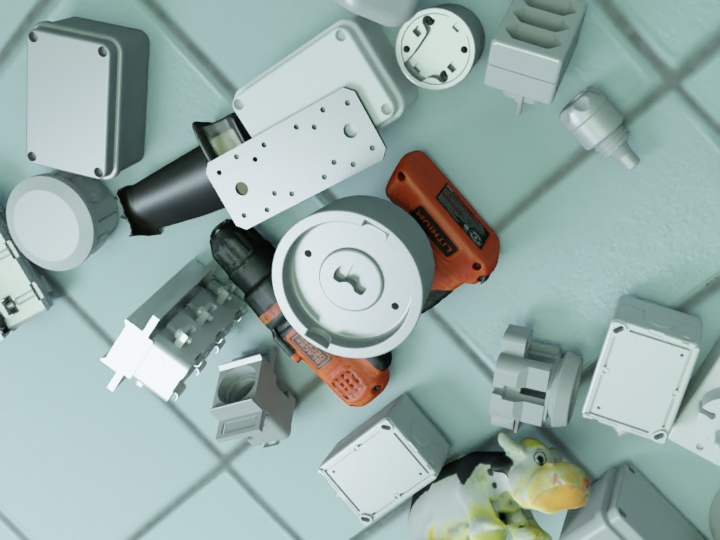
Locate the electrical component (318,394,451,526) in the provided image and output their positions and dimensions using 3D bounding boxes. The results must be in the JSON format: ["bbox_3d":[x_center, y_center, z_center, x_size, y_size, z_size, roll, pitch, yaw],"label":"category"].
[{"bbox_3d":[0.017,0.154,0.865,0.096,0.061,0.061,-40,91,25],"label":"electrical component"}]

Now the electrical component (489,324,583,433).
[{"bbox_3d":[0.132,0.085,0.801,0.057,0.058,0.078,12,113,17],"label":"electrical component"}]

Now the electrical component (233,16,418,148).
[{"bbox_3d":[-0.026,-0.123,0.775,0.113,0.057,0.078,-29,99,26],"label":"electrical component"}]

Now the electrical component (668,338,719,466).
[{"bbox_3d":[0.256,0.099,0.753,0.047,0.075,0.083,28,116,7],"label":"electrical component"}]

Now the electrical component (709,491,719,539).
[{"bbox_3d":[0.315,0.202,0.793,0.099,0.064,0.099,2,118,4],"label":"electrical component"}]

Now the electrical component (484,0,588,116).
[{"bbox_3d":[0.115,-0.138,0.722,0.047,0.065,0.076,19,144,11],"label":"electrical component"}]

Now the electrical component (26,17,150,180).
[{"bbox_3d":[-0.213,-0.133,0.835,0.078,0.057,0.113,14,114,13],"label":"electrical component"}]

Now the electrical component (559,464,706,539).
[{"bbox_3d":[0.213,0.213,0.811,0.113,0.078,0.057,45,120,-2],"label":"electrical component"}]

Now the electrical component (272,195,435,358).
[{"bbox_3d":[0.000,0.000,0.747,0.108,0.060,0.108,8,114,17],"label":"electrical component"}]

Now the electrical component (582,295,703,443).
[{"bbox_3d":[0.201,0.074,0.771,0.062,0.061,0.096,18,115,13],"label":"electrical component"}]

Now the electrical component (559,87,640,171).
[{"bbox_3d":[0.167,-0.093,0.733,0.061,0.035,0.035,46,117,-5],"label":"electrical component"}]

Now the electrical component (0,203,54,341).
[{"bbox_3d":[-0.317,-0.006,0.913,0.063,0.078,0.121,-29,100,-3],"label":"electrical component"}]

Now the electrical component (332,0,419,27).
[{"bbox_3d":[0.020,-0.212,0.707,0.054,0.059,0.095,17,106,-25],"label":"electrical component"}]

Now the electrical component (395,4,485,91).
[{"bbox_3d":[0.057,-0.155,0.740,0.055,0.047,0.055,7,112,17],"label":"electrical component"}]

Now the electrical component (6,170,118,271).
[{"bbox_3d":[-0.244,-0.044,0.884,0.080,0.051,0.080,7,112,16],"label":"electrical component"}]

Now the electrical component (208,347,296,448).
[{"bbox_3d":[-0.085,0.108,0.876,0.042,0.081,0.063,-17,133,25],"label":"electrical component"}]

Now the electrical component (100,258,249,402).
[{"bbox_3d":[-0.140,0.047,0.844,0.063,0.121,0.078,36,117,-1],"label":"electrical component"}]
